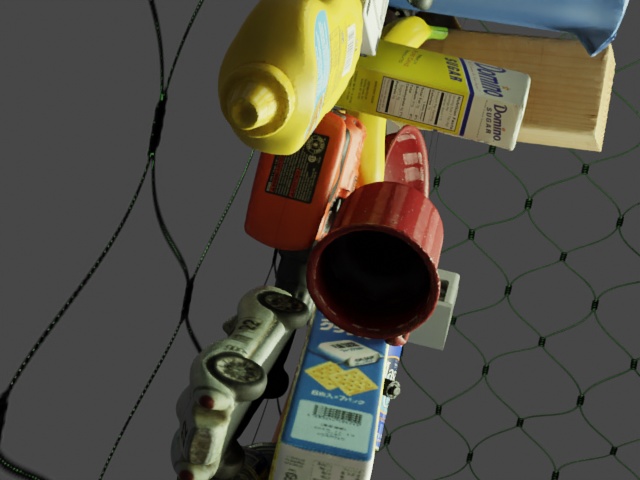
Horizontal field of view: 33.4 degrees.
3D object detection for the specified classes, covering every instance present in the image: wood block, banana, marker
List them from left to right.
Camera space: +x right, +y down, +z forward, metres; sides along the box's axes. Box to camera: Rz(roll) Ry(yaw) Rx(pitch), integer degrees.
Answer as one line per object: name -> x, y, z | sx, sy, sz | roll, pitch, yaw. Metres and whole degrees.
marker -> 0.040, 0.141, 1.110 | 0.020, 0.121, 0.020 | -9, 105, -36
banana -> 0.058, -0.131, 0.956 | 0.197, 0.069, 0.037 | -66, -166, -19
wood block -> 0.174, -0.149, 1.040 | 0.090, 0.206, 0.091 | 14, 86, -71

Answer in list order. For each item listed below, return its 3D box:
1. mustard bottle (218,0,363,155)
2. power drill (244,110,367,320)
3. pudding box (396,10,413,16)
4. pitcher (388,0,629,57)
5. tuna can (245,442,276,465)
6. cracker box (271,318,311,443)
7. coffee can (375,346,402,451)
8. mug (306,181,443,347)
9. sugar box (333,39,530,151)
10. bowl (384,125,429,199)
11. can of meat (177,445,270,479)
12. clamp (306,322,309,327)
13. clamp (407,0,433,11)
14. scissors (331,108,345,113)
mustard bottle -> -0.019, -0.105, 0.648 | 0.191, 0.058, 0.096 | -62, 162, -63
power drill -> -0.012, -0.023, 0.836 | 0.187, 0.057, 0.184 | 36, 67, -83
pudding box -> 0.084, -0.267, 1.171 | 0.090, 0.039, 0.113 | 83, 19, -68
pitcher -> 0.162, -0.268, 0.962 | 0.145, 0.243, 0.149 | 86, 17, -45
tuna can -> -0.039, 0.207, 0.883 | 0.086, 0.086, 0.034 | -61, 164, -62
cracker box -> 0.003, 0.149, 1.019 | 0.164, 0.072, 0.214 | -80, -175, -75
coffee can -> 0.036, 0.170, 1.271 | 0.103, 0.103, 0.140 | 66, 38, -76
mug -> 0.047, 0.020, 0.764 | 0.081, 0.093, 0.117 | -67, 143, -58
sugar box -> 0.081, -0.127, 0.876 | 0.093, 0.176, 0.048 | -61, 161, -62
bowl -> 0.058, -0.035, 1.048 | 0.162, 0.055, 0.162 | 8, 90, -68
can of meat -> -0.071, 0.197, 0.752 | 0.084, 0.057, 0.102 | 30, 73, -84
clamp -> 0.020, -0.018, 1.111 | 0.164, 0.036, 0.210 | -66, 164, -48
clamp -> 0.052, -0.258, 0.897 | 0.039, 0.120, 0.171 | 12, 75, -38
scissors -> 0.034, -0.101, 1.016 | 0.201, 0.016, 0.096 | 10, 95, -69
